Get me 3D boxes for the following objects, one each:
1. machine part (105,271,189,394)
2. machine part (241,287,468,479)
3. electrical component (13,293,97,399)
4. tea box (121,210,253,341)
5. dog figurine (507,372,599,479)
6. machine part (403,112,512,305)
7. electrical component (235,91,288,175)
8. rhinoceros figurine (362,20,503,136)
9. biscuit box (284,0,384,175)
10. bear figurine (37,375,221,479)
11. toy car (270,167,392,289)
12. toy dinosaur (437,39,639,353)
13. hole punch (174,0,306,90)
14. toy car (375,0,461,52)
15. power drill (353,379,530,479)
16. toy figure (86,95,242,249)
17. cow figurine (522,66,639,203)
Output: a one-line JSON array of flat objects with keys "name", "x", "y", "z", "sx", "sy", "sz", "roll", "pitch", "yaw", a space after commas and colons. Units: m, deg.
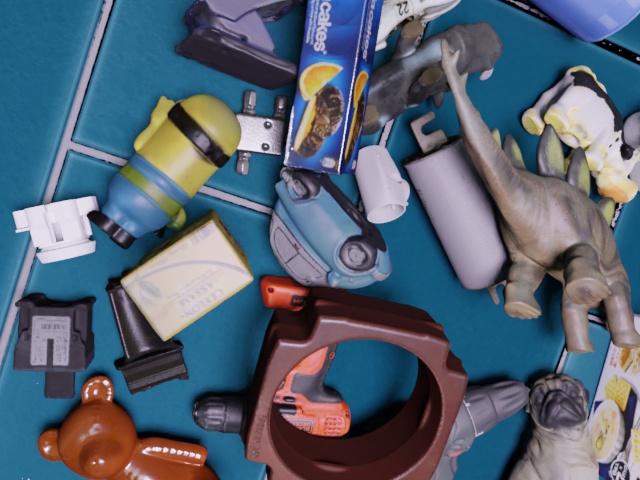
[{"name": "machine part", "x": -0.198, "y": 0.100, "z": 0.596, "sx": 0.084, "sy": 0.039, "sz": 0.138, "roll": -13, "pitch": 100, "yaw": -4}, {"name": "machine part", "x": 0.032, "y": 0.159, "z": 0.553, "sx": 0.201, "sy": 0.087, "sz": 0.201, "roll": 13, "pitch": 106, "yaw": -11}, {"name": "electrical component", "x": -0.285, "y": 0.119, "z": 0.577, "sx": 0.075, "sy": 0.048, "sz": 0.119, "roll": 7, "pitch": 94, "yaw": -10}, {"name": "tea box", "x": -0.126, "y": 0.026, "z": 0.533, "sx": 0.098, "sy": 0.170, "sz": 0.068, "roll": -34, "pitch": 100, "yaw": -4}, {"name": "dog figurine", "x": 0.281, "y": 0.281, "z": 0.692, "sx": 0.172, "sy": 0.121, "sz": 0.190, "roll": -25, "pitch": 62, "yaw": 29}, {"name": "machine part", "x": 0.167, "y": -0.032, "z": 0.628, "sx": 0.079, "sy": 0.079, "sz": 0.243, "roll": -30, "pitch": 102, "yaw": -6}, {"name": "electrical component", "x": -0.066, "y": -0.117, "z": 0.602, "sx": 0.063, "sy": 0.021, "sz": 0.094, "roll": 7, "pitch": 95, "yaw": -12}, {"name": "rhinoceros figurine", "x": 0.107, "y": -0.174, "z": 0.586, "sx": 0.190, "sy": 0.112, "sz": 0.073, "roll": -29, "pitch": 73, "yaw": 7}, {"name": "biscuit box", "x": 0.016, "y": -0.166, "z": 0.519, "sx": 0.059, "sy": 0.063, "sz": 0.202, "roll": 12, "pitch": 102, "yaw": 18}, {"name": "bear figurine", "x": -0.197, "y": 0.247, "z": 0.570, "sx": 0.120, "sy": 0.132, "sz": 0.195, "roll": -47, "pitch": 108, "yaw": -7}, {"name": "toy car", "x": -0.001, "y": -0.002, "z": 0.590, "sx": 0.103, "sy": 0.109, "sz": 0.161, "roll": -43, "pitch": 94, "yaw": 14}, {"name": "toy dinosaur", "x": 0.250, "y": -0.011, "z": 0.581, "sx": 0.470, "sy": 0.105, "sz": 0.198, "roll": 38, "pitch": 49, "yaw": -39}, {"name": "hole punch", "x": -0.076, "y": -0.214, "z": 0.537, "sx": 0.116, "sy": 0.142, "sz": 0.092, "roll": 12, "pitch": 96, "yaw": -25}, {"name": "toy car", "x": 0.088, "y": -0.250, "z": 0.588, "sx": 0.202, "sy": 0.073, "sz": 0.056, "roll": -30, "pitch": 98, "yaw": -6}, {"name": "power drill", "x": 0.163, "y": 0.290, "z": 0.664, "sx": 0.232, "sy": 0.086, "sz": 0.207, "roll": -10, "pitch": 102, "yaw": -8}, {"name": "toy figure", "x": -0.153, "y": -0.069, "z": 0.552, "sx": 0.180, "sy": 0.089, "sz": 0.082, "roll": -52, "pitch": 148, "yaw": -13}, {"name": "cow figurine", "x": 0.337, "y": -0.126, "z": 0.656, "sx": 0.167, "sy": 0.068, "sz": 0.098, "roll": 43, "pitch": 81, "yaw": -13}]
